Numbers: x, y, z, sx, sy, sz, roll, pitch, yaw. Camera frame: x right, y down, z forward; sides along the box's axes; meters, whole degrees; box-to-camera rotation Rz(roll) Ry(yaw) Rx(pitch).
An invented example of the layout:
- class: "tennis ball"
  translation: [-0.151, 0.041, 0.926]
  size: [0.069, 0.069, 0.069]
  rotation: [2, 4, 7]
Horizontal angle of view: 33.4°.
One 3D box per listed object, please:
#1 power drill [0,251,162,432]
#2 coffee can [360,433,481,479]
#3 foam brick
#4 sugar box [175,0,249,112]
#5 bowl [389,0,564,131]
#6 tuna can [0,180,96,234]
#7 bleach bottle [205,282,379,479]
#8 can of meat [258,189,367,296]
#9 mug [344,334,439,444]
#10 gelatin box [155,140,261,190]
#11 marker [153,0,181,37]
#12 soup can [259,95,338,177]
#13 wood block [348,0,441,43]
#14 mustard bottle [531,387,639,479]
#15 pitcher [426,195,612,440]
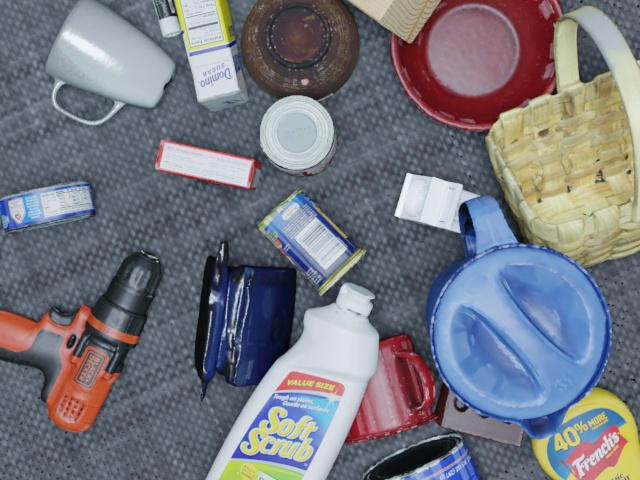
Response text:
- class: "power drill"
  translation: [-0.260, 0.065, 1.002]
  size: [0.187, 0.057, 0.184]
  rotation: [26, 92, 1]
- class: "coffee can"
  translation: [0.111, 0.261, 0.970]
  size: [0.103, 0.103, 0.140]
  rotation: [-23, 90, 2]
- class: "foam brick"
  translation: [0.151, 0.154, 0.993]
  size: [0.078, 0.051, 0.053]
  rotation: [13, 91, 1]
- class: "sugar box"
  translation: [-0.106, -0.211, 0.975]
  size: [0.048, 0.093, 0.176]
  rotation: [-15, 91, 2]
- class: "bowl"
  translation: [0.144, -0.179, 0.986]
  size: [0.162, 0.055, 0.162]
  rotation: [0, 91, 2]
- class: "tuna can"
  translation: [-0.252, -0.030, 0.986]
  size: [0.086, 0.086, 0.034]
  rotation: [-12, 92, 2]
- class: "bleach bottle"
  translation: [-0.023, 0.150, 0.933]
  size: [0.102, 0.068, 0.251]
  rotation: [27, 103, 12]
- class: "can of meat"
  translation: [-0.006, 0.001, 0.972]
  size: [0.057, 0.102, 0.084]
  rotation: [-44, 87, 1]
- class: "mug"
  translation: [0.060, 0.132, 0.969]
  size: [0.093, 0.117, 0.081]
  rotation: [-12, 85, -35]
- class: "gelatin box"
  translation: [-0.102, -0.068, 0.986]
  size: [0.089, 0.073, 0.030]
  rotation: [11, 92, 1]
- class: "marker"
  translation: [-0.157, -0.253, 1.013]
  size: [0.020, 0.020, 0.121]
  rotation: [-17, 90, 2]
- class: "soup can"
  translation: [-0.018, -0.093, 0.969]
  size: [0.068, 0.102, 0.068]
  rotation: [0, 91, 2]
- class: "wood block"
  translation: [0.014, -0.273, 0.937]
  size: [0.206, 0.090, 0.091]
  rotation: [39, 102, 19]
- class: "mustard bottle"
  translation: [0.251, 0.195, 0.987]
  size: [0.096, 0.058, 0.191]
  rotation: [-29, 90, 5]
- class: "pitcher"
  translation: [0.148, 0.057, 0.896]
  size: [0.145, 0.243, 0.149]
  rotation: [28, 91, 1]
